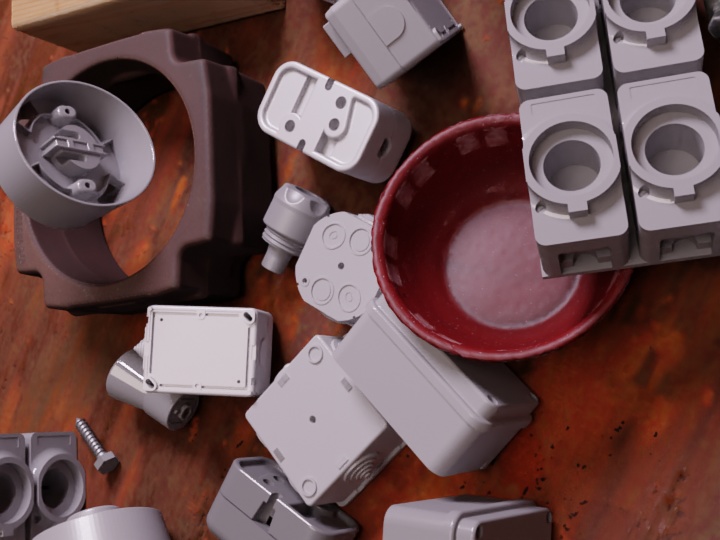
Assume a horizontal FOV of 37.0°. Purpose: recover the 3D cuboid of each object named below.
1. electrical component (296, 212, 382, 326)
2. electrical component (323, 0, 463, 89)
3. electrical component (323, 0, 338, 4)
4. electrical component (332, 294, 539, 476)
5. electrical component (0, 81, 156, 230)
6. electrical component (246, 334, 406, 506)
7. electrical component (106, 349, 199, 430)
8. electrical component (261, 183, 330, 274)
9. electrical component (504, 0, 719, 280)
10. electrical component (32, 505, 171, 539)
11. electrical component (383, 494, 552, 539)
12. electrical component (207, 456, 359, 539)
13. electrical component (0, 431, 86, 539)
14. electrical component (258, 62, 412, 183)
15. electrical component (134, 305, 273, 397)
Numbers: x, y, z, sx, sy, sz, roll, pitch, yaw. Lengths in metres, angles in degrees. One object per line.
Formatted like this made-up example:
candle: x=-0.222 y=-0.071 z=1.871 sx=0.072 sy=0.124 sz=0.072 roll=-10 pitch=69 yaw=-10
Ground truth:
electrical component: x=0.000 y=0.000 z=0.736 sx=0.080 sy=0.051 sz=0.080 roll=-4 pitch=82 yaw=30
electrical component: x=0.023 y=-0.165 z=0.723 sx=0.061 sy=0.096 sz=0.061 roll=-34 pitch=97 yaw=23
electrical component: x=-0.011 y=-0.242 z=0.768 sx=0.108 sy=0.060 sz=0.108 roll=-4 pitch=82 yaw=31
electrical component: x=0.049 y=0.069 z=0.683 sx=0.113 sy=0.078 sz=0.057 roll=47 pitch=111 yaw=26
electrical component: x=-0.200 y=-0.079 z=0.743 sx=0.064 sy=0.099 sz=0.099 roll=-30 pitch=70 yaw=31
electrical component: x=-0.020 y=0.102 z=0.737 sx=0.099 sy=0.048 sz=0.099 roll=-48 pitch=63 yaw=17
electrical component: x=-0.156 y=0.094 z=0.825 sx=0.065 sy=0.044 sz=0.044 roll=29 pitch=99 yaw=26
electrical component: x=-0.050 y=-0.028 z=0.774 sx=0.043 sy=0.043 sz=0.062 roll=33 pitch=102 yaw=30
electrical component: x=0.145 y=-0.098 z=0.618 sx=0.105 sy=0.060 sz=0.186 roll=-8 pitch=67 yaw=12
electrical component: x=-0.192 y=0.209 z=0.795 sx=0.108 sy=0.108 sz=0.060 roll=-30 pitch=64 yaw=25
electrical component: x=0.066 y=0.177 z=0.639 sx=0.057 sy=0.113 sz=0.078 roll=0 pitch=84 yaw=34
electrical component: x=-0.057 y=0.180 z=0.746 sx=0.095 sy=0.054 sz=0.059 roll=31 pitch=100 yaw=30
electrical component: x=-0.274 y=0.222 z=0.841 sx=0.060 sy=0.105 sz=0.186 roll=-8 pitch=80 yaw=30
electrical component: x=-0.015 y=-0.102 z=0.753 sx=0.095 sy=0.059 sz=0.053 roll=30 pitch=100 yaw=30
electrical component: x=-0.114 y=0.059 z=0.778 sx=0.096 sy=0.061 sz=0.061 roll=1 pitch=84 yaw=9
